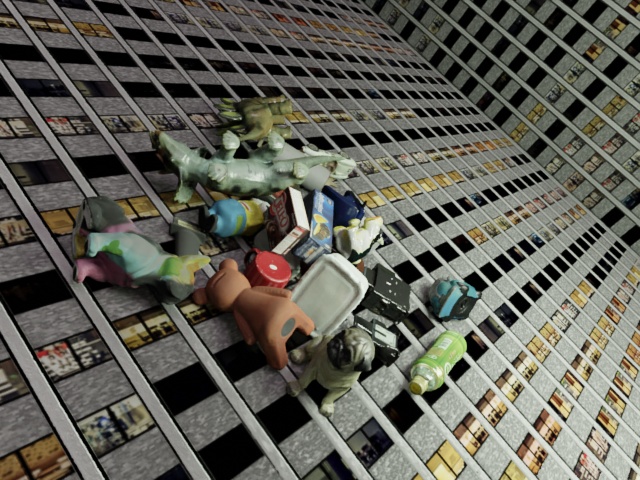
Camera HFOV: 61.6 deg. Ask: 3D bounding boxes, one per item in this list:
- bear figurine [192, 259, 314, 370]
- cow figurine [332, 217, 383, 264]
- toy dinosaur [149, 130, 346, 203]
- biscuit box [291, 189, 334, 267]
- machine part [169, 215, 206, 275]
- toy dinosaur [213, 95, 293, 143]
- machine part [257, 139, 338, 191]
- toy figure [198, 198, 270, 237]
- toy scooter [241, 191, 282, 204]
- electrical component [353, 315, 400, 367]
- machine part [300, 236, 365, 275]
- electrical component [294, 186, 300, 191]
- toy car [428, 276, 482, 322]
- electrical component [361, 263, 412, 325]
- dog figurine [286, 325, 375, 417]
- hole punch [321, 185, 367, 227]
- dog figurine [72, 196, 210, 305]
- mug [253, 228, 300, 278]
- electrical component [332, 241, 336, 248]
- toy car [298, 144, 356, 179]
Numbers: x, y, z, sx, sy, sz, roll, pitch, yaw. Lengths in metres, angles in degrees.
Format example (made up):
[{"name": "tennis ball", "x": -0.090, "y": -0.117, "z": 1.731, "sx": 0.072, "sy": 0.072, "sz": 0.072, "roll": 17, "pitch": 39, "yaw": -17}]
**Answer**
[{"name": "bear figurine", "x": -0.127, "y": 0.129, "z": 0.986, "sx": 0.196, "sy": 0.131, "sz": 0.120, "roll": 22, "pitch": 63, "yaw": 31}, {"name": "cow figurine", "x": 0.100, "y": -0.001, "z": 1.247, "sx": 0.167, "sy": 0.068, "sz": 0.098, "roll": -21, "pitch": 106, "yaw": -51}, {"name": "toy dinosaur", "x": -0.160, "y": -0.145, "z": 1.158, "sx": 0.405, "sy": 0.192, "sz": 0.131, "roll": 4, "pitch": 76, "yaw": -28}, {"name": "biscuit box", "x": -0.013, "y": -0.031, "z": 1.154, "sx": 0.059, "sy": 0.063, "sz": 0.203, "roll": 36, "pitch": 30, "yaw": -21}, {"name": "machine part", "x": -0.261, "y": 0.009, "z": 1.053, "sx": 0.084, "sy": 0.039, "sz": 0.139, "roll": 25, "pitch": 33, "yaw": -32}, {"name": "toy dinosaur", "x": -0.170, "y": -0.306, "z": 1.378, "sx": 0.199, "sy": 0.104, "sz": 0.472, "roll": -4, "pitch": 21, "yaw": -8}, {"name": "machine part", "x": -0.060, "y": -0.195, "z": 1.436, "sx": 0.243, "sy": 0.079, "sz": 0.079, "roll": 31, "pitch": 35, "yaw": -10}, {"name": "toy figure", "x": -0.177, "y": -0.045, "z": 1.140, "sx": 0.180, "sy": 0.089, "sz": 0.082, "roll": -11, "pitch": 70, "yaw": -48}, {"name": "toy scooter", "x": -0.147, "y": -0.134, "z": 1.291, "sx": 0.184, "sy": 0.075, "sz": 0.135, "roll": 34, "pitch": 35, "yaw": 2}, {"name": "electrical component", "x": 0.113, "y": 0.208, "z": 1.141, "sx": 0.119, "sy": 0.047, "sz": 0.075, "roll": 27, "pitch": 35, "yaw": -14}, {"name": "machine part", "x": 0.013, "y": 0.044, "z": 1.239, "sx": 0.179, "sy": 0.056, "sz": 0.179, "roll": 23, "pitch": 37, "yaw": -18}, {"name": "electrical component", "x": -0.084, "y": -0.136, "z": 1.372, "sx": 0.078, "sy": 0.045, "sz": 0.102, "roll": 24, "pitch": 36, "yaw": -16}, {"name": "toy car", "x": 0.335, "y": 0.141, "z": 1.376, "sx": 0.161, "sy": 0.109, "sz": 0.103, "roll": 9, "pitch": 25, "yaw": -48}, {"name": "electrical component", "x": 0.149, "y": 0.121, "z": 1.269, "sx": 0.134, "sy": 0.058, "sz": 0.115, "roll": 31, "pitch": 33, "yaw": -10}, {"name": "dog figurine", "x": 0.040, "y": 0.197, "z": 0.963, "sx": 0.121, "sy": 0.190, "sz": 0.172, "roll": 27, "pitch": 34, "yaw": -16}, {"name": "hole punch", "x": 0.042, "y": -0.064, "z": 1.332, "sx": 0.092, "sy": 0.142, "sz": 0.116, "roll": 13, "pitch": 27, "yaw": -34}, {"name": "dog figurine", "x": -0.309, "y": 0.023, "z": 0.936, "sx": 0.219, "sy": 0.108, "sz": 0.192, "roll": 15, "pitch": 37, "yaw": -36}, {"name": "mug", "x": -0.075, "y": 0.029, "z": 1.150, "sx": 0.109, "sy": 0.080, "sz": 0.107, "roll": -15, "pitch": 62, "yaw": -21}, {"name": "electrical component", "x": -0.002, "y": -0.004, "z": 1.215, "sx": 0.094, "sy": 0.021, "sz": 0.063, "roll": 3, "pitch": 45, "yaw": -35}, {"name": "toy car", "x": 0.013, "y": -0.221, "z": 1.533, "sx": 0.201, "sy": 0.073, "sz": 0.056, "roll": 6, "pitch": 44, "yaw": -37}]
